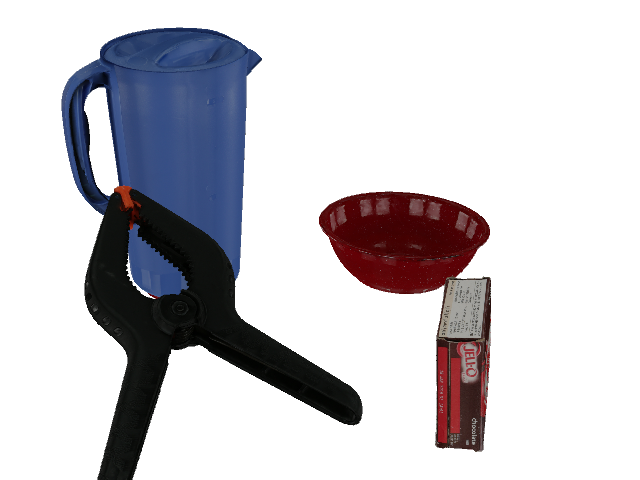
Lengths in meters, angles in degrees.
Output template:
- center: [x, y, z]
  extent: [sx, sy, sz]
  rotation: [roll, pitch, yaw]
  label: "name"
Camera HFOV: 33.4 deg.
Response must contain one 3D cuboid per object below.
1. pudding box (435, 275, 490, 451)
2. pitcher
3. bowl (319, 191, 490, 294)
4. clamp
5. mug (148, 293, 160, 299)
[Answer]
- center: [0.106, 0.088, 0.790]
  extent: [0.039, 0.090, 0.113]
  rotation: [2, 22, 8]
  label: "pudding box"
- center: [-0.141, -0.068, 1.001]
  extent: [0.149, 0.243, 0.144]
  rotation: [8, 28, 13]
  label: "pitcher"
- center: [0.078, 0.007, 1.016]
  extent: [0.162, 0.055, 0.162]
  rotation: [2, 23, -1]
  label: "bowl"
- center: [-0.077, 0.052, 0.658]
  extent: [0.164, 0.210, 0.036]
  rotation: [-10, -32, -20]
  label: "clamp"
- center: [-0.171, 0.010, 1.189]
  extent: [0.117, 0.081, 0.093]
  rotation: [25, 44, 34]
  label: "mug"
